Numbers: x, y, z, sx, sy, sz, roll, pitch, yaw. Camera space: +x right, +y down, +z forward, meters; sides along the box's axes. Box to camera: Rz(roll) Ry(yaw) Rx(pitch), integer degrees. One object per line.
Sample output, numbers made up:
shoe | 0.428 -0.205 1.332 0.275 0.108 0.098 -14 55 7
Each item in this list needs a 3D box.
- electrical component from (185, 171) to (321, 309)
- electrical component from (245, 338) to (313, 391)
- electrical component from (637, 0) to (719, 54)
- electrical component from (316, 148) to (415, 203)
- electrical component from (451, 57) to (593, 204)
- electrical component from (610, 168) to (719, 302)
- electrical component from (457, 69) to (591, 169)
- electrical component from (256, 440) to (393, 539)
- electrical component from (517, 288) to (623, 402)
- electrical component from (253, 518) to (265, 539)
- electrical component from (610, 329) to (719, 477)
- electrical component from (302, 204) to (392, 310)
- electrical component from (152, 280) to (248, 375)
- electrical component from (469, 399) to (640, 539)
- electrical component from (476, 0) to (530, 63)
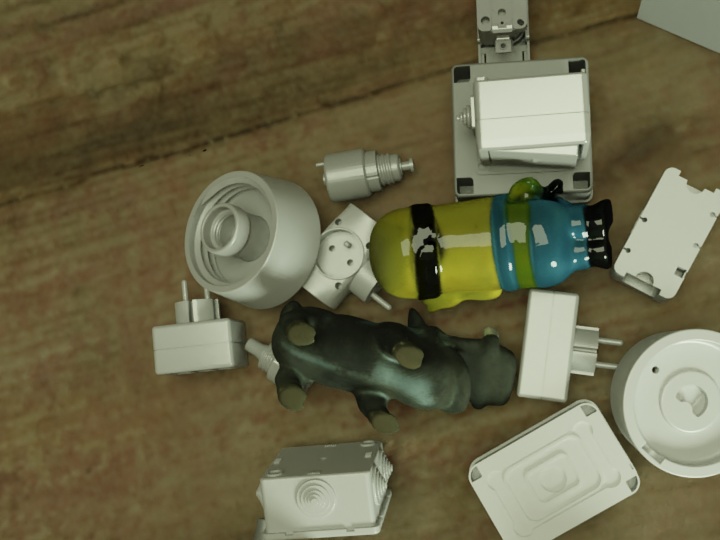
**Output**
electrical component | -0.092 -0.027 0.855 0.108 0.060 0.108 -10 73 35
electrical component | -0.066 0.075 0.876 0.061 0.035 0.035 30 90 14
electrical component | 0.312 -0.196 0.805 0.186 0.105 0.060 27 89 11
electrical component | 0.005 -0.079 0.877 0.078 0.040 0.040 -9 83 8
electrical component | 0.128 -0.107 0.851 0.109 0.056 0.108 -2 84 9
electrical component | 0.235 -0.025 0.826 0.050 0.056 0.089 28 90 11
electrical component | 0.120 -0.106 0.791 0.096 0.062 0.061 -3 84 9
electrical component | -0.026 0.167 0.828 0.100 0.100 0.048 -6 96 9
electrical component | 0.164 0.061 0.833 0.076 0.047 0.083 7 85 10
electrical component | -0.078 0.230 0.858 0.048 0.048 0.062 6 78 10
electrical component | 0.241 0.096 0.806 0.108 0.060 0.108 0 91 -4
electrical component | 0.000 0.000 0.867 0.079 0.044 0.077 38 91 11
electrical component | -0.132 0.045 0.883 0.066 0.047 0.076 -7 83 9
electrical component | 0.147 0.157 0.821 0.113 0.057 0.078 -31 80 5
electrical component | 0.114 -0.203 0.860 0.042 0.064 0.081 -3 83 8
